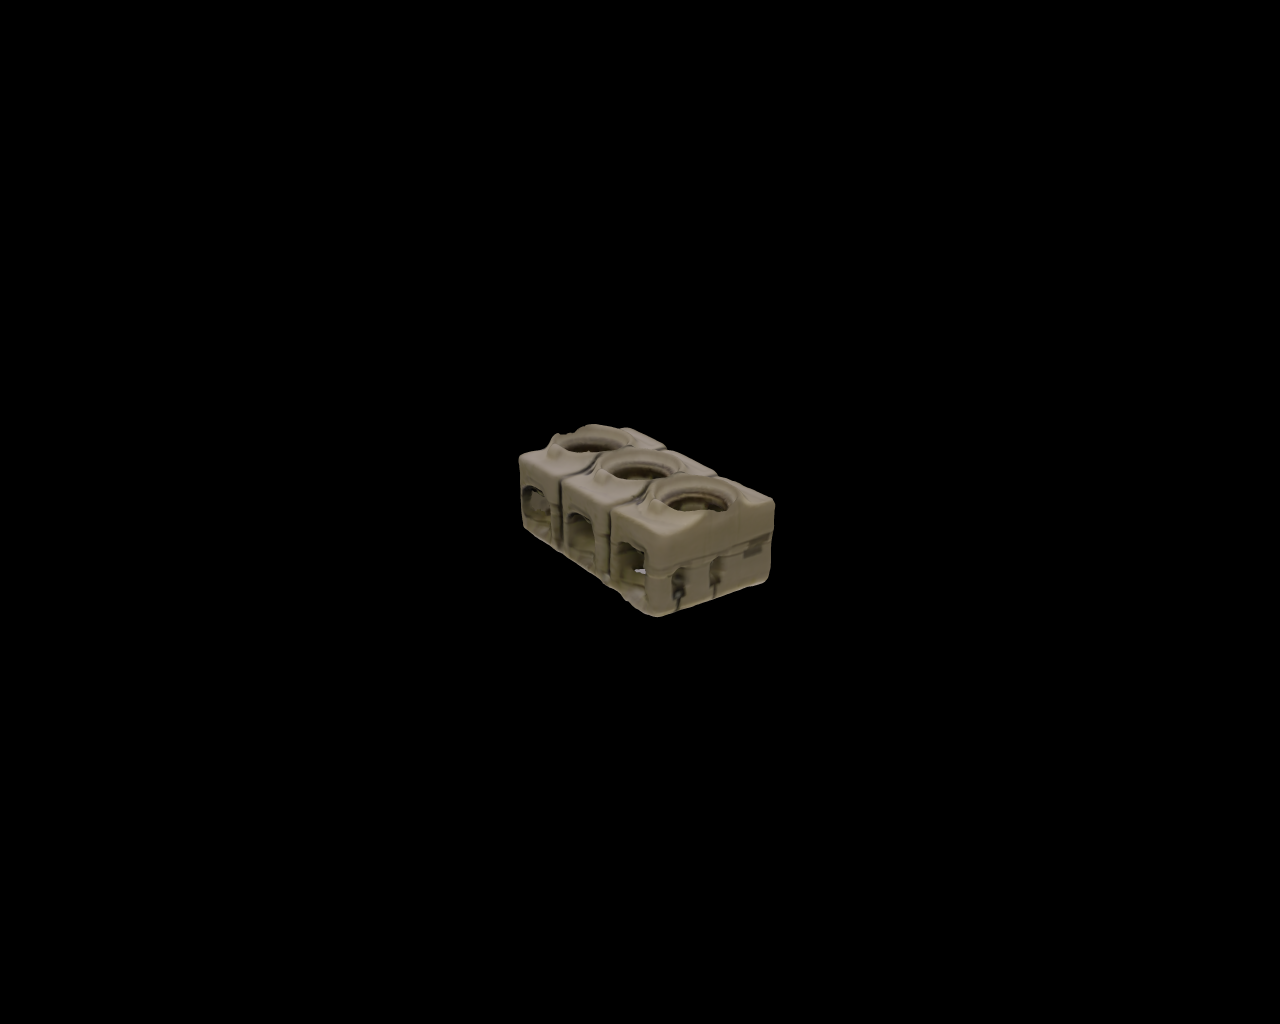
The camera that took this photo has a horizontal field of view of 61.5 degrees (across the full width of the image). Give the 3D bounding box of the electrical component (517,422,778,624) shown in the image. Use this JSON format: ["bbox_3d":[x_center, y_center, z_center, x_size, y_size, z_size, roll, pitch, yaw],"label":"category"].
[{"bbox_3d":[0.001,-0.003,0.650,0.090,0.061,0.150,-17,29,-32],"label":"electrical component"}]
